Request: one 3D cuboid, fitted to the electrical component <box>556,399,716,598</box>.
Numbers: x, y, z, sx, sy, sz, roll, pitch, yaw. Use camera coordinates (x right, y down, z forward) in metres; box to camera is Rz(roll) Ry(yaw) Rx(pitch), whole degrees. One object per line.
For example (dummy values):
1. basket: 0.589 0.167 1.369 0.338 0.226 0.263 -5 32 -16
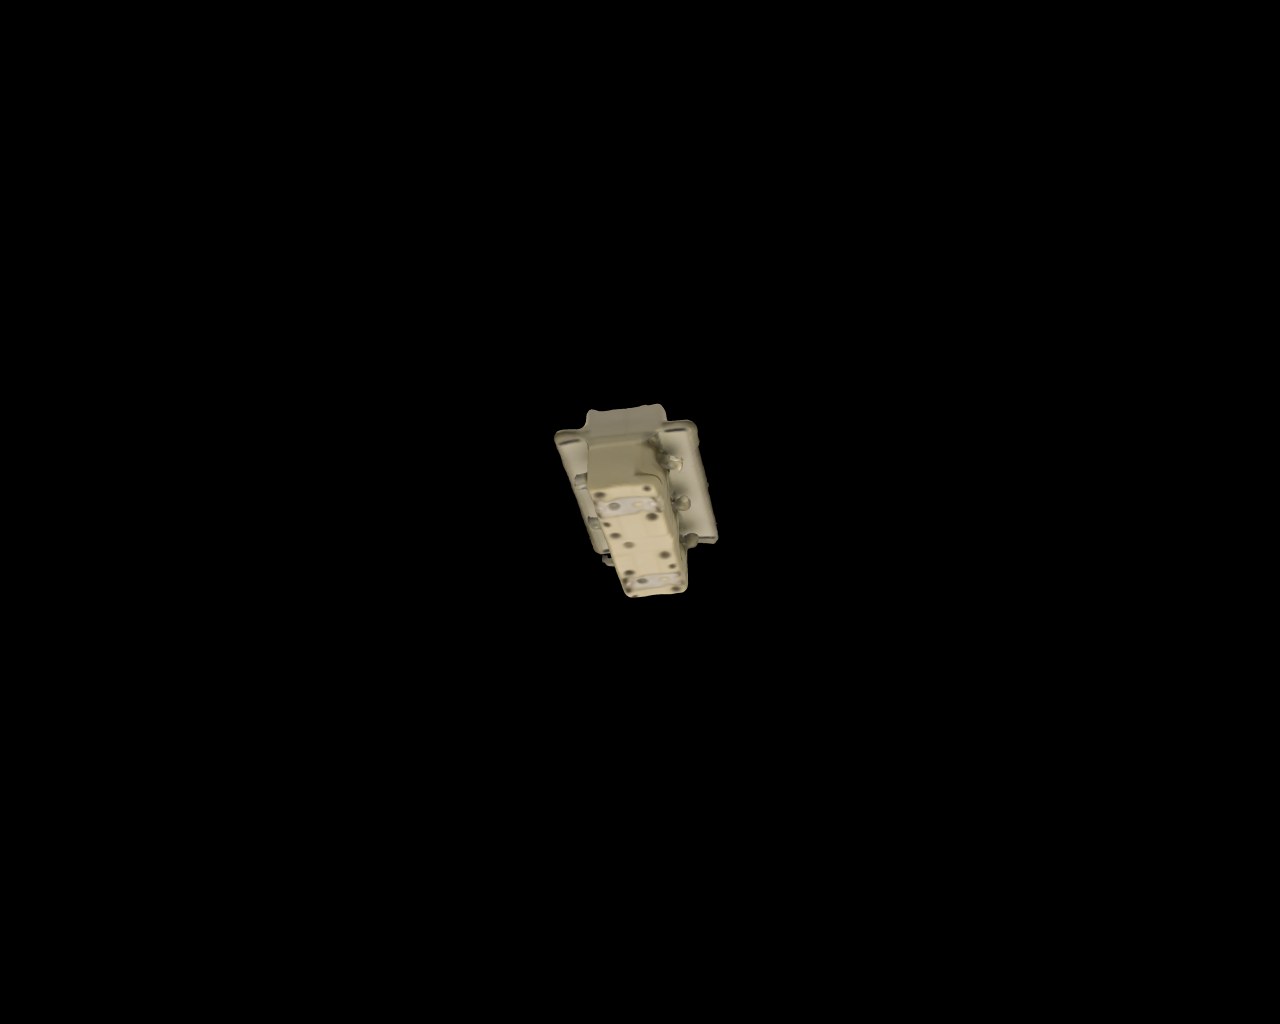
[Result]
1. electrical component: 0.001 -0.003 0.650 0.079 0.063 0.121 -6 -36 8
